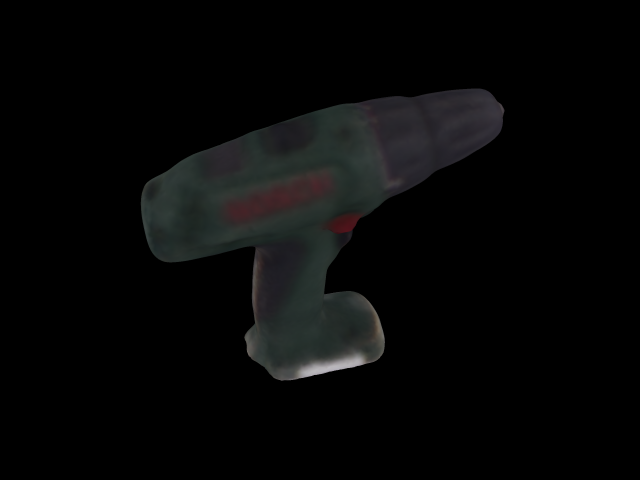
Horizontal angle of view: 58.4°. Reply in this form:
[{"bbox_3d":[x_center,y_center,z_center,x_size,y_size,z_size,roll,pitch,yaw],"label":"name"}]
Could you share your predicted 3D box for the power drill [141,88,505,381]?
[{"bbox_3d":[0.004,0.001,0.400,0.230,0.208,0.075,-10,43,-11],"label":"power drill"}]
